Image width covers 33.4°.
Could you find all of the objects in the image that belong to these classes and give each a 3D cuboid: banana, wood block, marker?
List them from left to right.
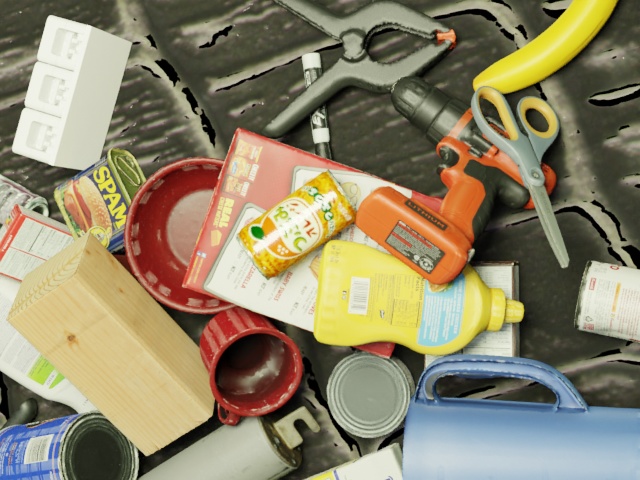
[{"bbox_3d":[-0.203,0.107,1.075,0.091,0.090,0.206,-32,114,15],"label":"wood block"},{"bbox_3d":[-0.002,-0.132,1.101,0.020,0.020,0.121,-8,87,18],"label":"marker"},{"bbox_3d":[0.230,-0.206,1.020,0.070,0.037,0.198,42,101,30],"label":"banana"}]

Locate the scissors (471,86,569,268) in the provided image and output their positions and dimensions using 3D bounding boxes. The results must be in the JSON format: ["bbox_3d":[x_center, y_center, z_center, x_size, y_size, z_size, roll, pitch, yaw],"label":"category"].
[{"bbox_3d":[0.208,-0.066,0.984,0.202,0.096,0.016,62,148,25],"label":"scissors"}]

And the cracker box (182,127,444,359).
[{"bbox_3d":[-0.007,0.001,1.042,0.213,0.072,0.164,19,96,-4],"label":"cracker box"}]

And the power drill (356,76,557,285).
[{"bbox_3d":[0.111,-0.060,0.983,0.184,0.187,0.057,36,141,8],"label":"power drill"}]

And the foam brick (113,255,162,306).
[{"bbox_3d":[-0.215,0.062,1.151,0.053,0.051,0.078,-33,79,16],"label":"foam brick"}]

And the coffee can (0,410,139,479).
[{"bbox_3d":[-0.274,0.238,1.119,0.141,0.102,0.103,-16,84,37],"label":"coffee can"}]

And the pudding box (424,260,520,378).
[{"bbox_3d":[0.148,0.077,1.039,0.090,0.039,0.113,0,92,17],"label":"pudding box"}]

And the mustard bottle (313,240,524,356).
[{"bbox_3d":[0.093,0.057,0.987,0.191,0.058,0.096,6,88,-3],"label":"mustard bottle"}]

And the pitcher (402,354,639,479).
[{"bbox_3d":[0.198,0.198,0.975,0.243,0.149,0.145,-2,51,15],"label":"pitcher"}]

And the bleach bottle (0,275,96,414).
[{"bbox_3d":[-0.304,0.127,1.174,0.251,0.068,0.103,38,102,13],"label":"bleach bottle"}]

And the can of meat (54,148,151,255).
[{"bbox_3d":[-0.228,-0.035,1.154,0.084,0.057,0.102,-30,80,18],"label":"can of meat"}]

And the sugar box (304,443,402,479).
[{"bbox_3d":[0.015,0.280,1.077,0.176,0.048,0.093,-23,83,13],"label":"sugar box"}]

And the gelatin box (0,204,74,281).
[{"bbox_3d":[-0.309,0.011,1.166,0.073,0.089,0.030,-57,38,10],"label":"gelatin box"}]

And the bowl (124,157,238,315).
[{"bbox_3d":[-0.118,-0.007,1.104,0.162,0.055,0.162,0,97,0],"label":"bowl"}]

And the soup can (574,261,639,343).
[{"bbox_3d":[0.291,0.061,0.977,0.102,0.068,0.068,12,93,18],"label":"soup can"}]

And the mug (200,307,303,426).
[{"bbox_3d":[-0.077,0.127,1.063,0.093,0.082,0.117,13,102,-21],"label":"mug"}]

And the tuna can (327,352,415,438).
[{"bbox_3d":[0.052,0.153,1.071,0.086,0.033,0.086,0,89,18],"label":"tuna can"}]

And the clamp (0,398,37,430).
[{"bbox_3d":[-0.378,0.247,1.209,0.120,0.039,0.171,-1,86,23],"label":"clamp"}]

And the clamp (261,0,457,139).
[{"bbox_3d":[0.030,-0.181,1.070,0.210,0.036,0.164,2,89,10],"label":"clamp"}]
